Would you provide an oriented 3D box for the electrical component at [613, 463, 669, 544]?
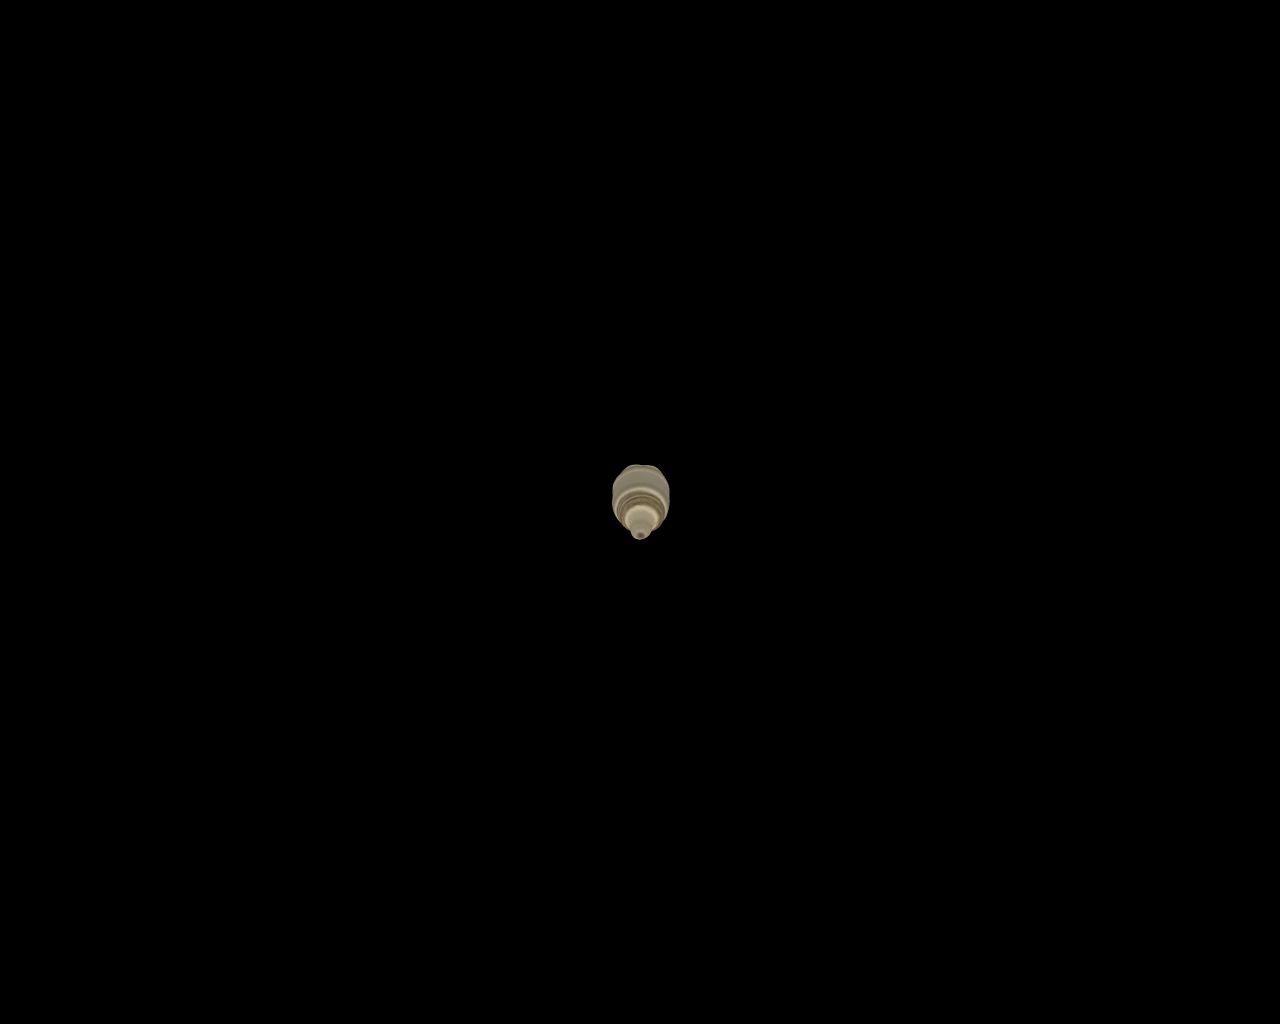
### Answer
[{"bbox_3d":[0.001,-0.003,0.650,0.035,0.035,0.061,0,33,0],"label":"electrical component"}]
